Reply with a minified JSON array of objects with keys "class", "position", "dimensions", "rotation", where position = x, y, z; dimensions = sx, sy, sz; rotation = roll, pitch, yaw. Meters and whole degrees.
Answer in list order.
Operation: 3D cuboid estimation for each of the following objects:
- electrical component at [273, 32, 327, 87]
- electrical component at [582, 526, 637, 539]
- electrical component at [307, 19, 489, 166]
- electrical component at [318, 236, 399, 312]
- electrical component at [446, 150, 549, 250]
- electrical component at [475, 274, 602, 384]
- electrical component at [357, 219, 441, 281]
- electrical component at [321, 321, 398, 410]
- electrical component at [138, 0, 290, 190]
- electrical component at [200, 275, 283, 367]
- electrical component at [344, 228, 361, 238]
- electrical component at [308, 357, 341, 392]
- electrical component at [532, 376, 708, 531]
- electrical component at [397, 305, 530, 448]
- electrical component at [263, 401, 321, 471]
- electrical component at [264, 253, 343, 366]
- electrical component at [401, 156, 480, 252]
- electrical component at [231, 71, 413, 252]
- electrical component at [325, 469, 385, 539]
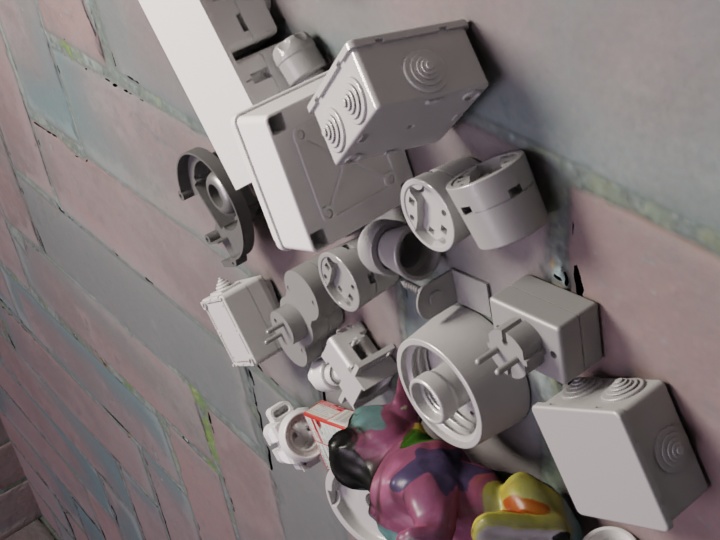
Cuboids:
[{"class":"electrical component","position":[-0.040,-0.152,0.835],"dimensions":[0.061,0.035,0.035],"rotation":[58,153,-2]},{"class":"electrical component","position":[0.191,0.231,0.811],"dimensions":[0.044,0.044,0.065],"rotation":[30,145,45]},{"class":"electrical component","position":[0.024,-0.112,0.696],"dimensions":[0.048,0.100,0.099],"rotation":[68,155,12]},{"class":"electrical component","position":[0.000,0.000,0.900],"dimensions":[0.055,0.047,0.055],"rotation":[40,147,34]},{"class":"electrical component","position":[0.090,-0.045,0.698],"dimensions":[0.055,0.055,0.047],"rotation":[-3,117,60]},{"class":"electrical component","position":[0.112,0.048,0.725],"dimensions":[0.066,0.077,0.047],"rotation":[26,138,47]},{"class":"electrical component","position":[0.030,-0.016,0.837],"dimensions":[0.055,0.045,0.045],"rotation":[11,126,56]},{"class":"electrical component","position":[-0.001,0.086,0.994],"dimensions":[0.063,0.042,0.081],"rotation":[54,152,19]},{"class":"electrical component","position":[-0.103,-0.171,0.893],"dimensions":[0.105,0.060,0.186],"rotation":[-15,104,62]},{"class":"electrical component","position":[-0.118,0.047,1.130],"dimensions":[0.062,0.061,0.096],"rotation":[-12,106,61]},{"class":"electrical component","position":[-0.036,-0.051,0.903],"dimensions":[0.048,0.055,0.066],"rotation":[-13,105,62]},{"class":"electrical component","position":[-0.025,0.101,1.055],"dimensions":[0.061,0.035,0.035],"rotation":[-14,104,59]},{"class":"electrical component","position":[0.175,0.119,0.720],"dimensions":[0.100,0.048,0.099],"rotation":[-8,110,61]},{"class":"electrical component","position":[0.074,0.089,0.848],"dimensions":[0.108,0.060,0.108],"rotation":[40,147,34]},{"class":"electrical component","position":[-0.068,0.182,1.181],"dimensions":[0.078,0.058,0.057],"rotation":[62,156,-3]},{"class":"electrical component","position":[-0.060,0.047,1.018],"dimensions":[0.052,0.074,0.138],"rotation":[49,151,21]},{"class":"electrical component","position":[0.064,-0.047,0.747],"dimensions":[0.055,0.047,0.055],"rotation":[40,147,33]},{"class":"electrical component","position":[-0.025,-0.083,0.796],"dimensions":[0.056,0.109,0.108],"rotation":[9,124,54]},{"class":"electrical component","position":[0.027,0.213,1.039],"dimensions":[0.108,0.060,0.108],"rotation":[22,130,29]}]
